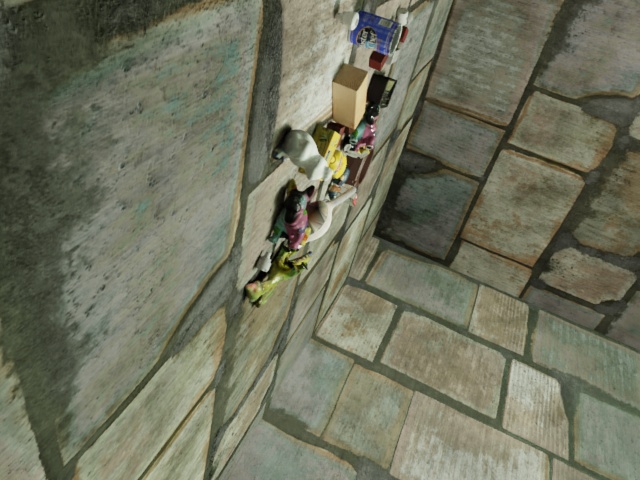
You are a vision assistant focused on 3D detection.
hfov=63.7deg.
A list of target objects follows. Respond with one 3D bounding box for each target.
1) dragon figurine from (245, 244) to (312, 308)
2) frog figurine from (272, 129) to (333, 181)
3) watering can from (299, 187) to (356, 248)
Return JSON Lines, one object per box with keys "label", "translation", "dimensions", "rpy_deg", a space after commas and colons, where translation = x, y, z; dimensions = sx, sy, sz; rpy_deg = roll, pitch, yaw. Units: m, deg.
{"label": "dragon figurine", "translation": [-0.152, 0.138, 1.827], "dimensions": [0.241, 0.123, 0.410], "rpy_deg": [-47, 168, 11]}
{"label": "frog figurine", "translation": [-0.032, -0.234, 1.422], "dimensions": [0.136, 0.160, 0.124], "rpy_deg": [65, 48, -75]}
{"label": "watering can", "translation": [0.006, -0.098, 1.940], "dimensions": [0.348, 0.104, 0.222], "rpy_deg": [-47, 169, -3]}
